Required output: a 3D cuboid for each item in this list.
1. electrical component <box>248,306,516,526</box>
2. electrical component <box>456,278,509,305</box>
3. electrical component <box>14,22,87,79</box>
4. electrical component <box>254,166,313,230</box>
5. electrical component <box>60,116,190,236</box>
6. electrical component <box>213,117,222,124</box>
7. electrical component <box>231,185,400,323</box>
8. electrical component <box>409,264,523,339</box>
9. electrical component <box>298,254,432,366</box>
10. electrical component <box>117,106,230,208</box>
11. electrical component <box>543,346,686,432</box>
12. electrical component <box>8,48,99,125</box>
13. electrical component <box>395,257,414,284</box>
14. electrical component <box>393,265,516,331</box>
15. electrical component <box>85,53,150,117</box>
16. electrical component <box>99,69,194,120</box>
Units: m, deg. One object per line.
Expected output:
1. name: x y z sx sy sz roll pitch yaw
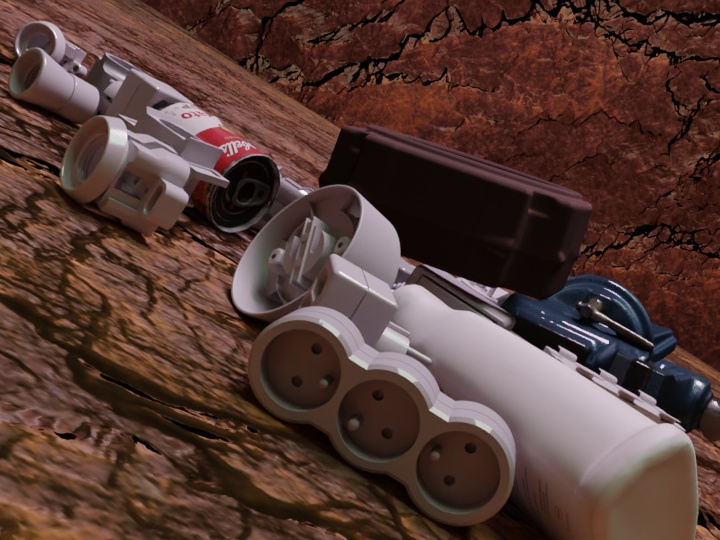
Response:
1. electrical component: 0.014 0.067 0.534 0.138 0.052 0.074 32 9 5
2. electrical component: 0.106 0.036 1.009 0.048 0.066 0.055 -21 33 -33
3. electrical component: -0.297 -0.207 1.019 0.066 0.048 0.055 33 1 7
4. electrical component: -0.067 -0.052 0.900 0.057 0.058 0.078 34 9 -1
5. electrical component: -0.149 -0.061 0.672 0.057 0.058 0.078 28 10 -40
6. electrical component: -0.137 -0.119 1.087 0.065 0.044 0.044 39 11 17
7. electrical component: -0.026 -0.005 0.659 0.064 0.099 0.099 33 6 -40
8. electrical component: 0.093 0.032 0.917 0.138 0.073 0.052 35 10 24
9. electrical component: 0.002 0.041 0.588 0.077 0.065 0.047 30 9 -11
10. electrical component: -0.137 -0.072 0.747 0.081 0.063 0.042 36 9 25
11. electrical component: 0.176 0.111 0.801 0.121 0.063 0.078 28 9 -19
12. electrical component: -0.244 -0.145 0.867 0.044 0.044 0.065 39 7 40
13. electrical component: 0.000 0.000 0.867 0.076 0.047 0.083 25 11 -44
14. electrical component: 0.059 0.038 0.809 0.096 0.061 0.061 34 9 13
15. electrical component: -0.218 -0.156 0.963 0.050 0.055 0.089 27 10 -25
16. electrical component: -0.190 -0.132 0.892 0.077 0.065 0.047 37 10 31
